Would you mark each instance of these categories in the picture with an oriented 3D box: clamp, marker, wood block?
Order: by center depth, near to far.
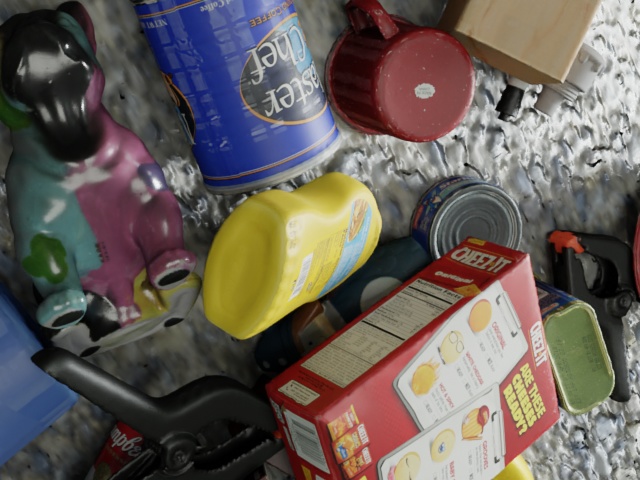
[{"bbox_3d":[-0.107,0.131,0.721,0.209,0.036,0.165,-11,117,-32],"label":"clamp"},{"bbox_3d":[0.172,-0.226,0.778,0.090,0.091,0.206,24,95,-7],"label":"wood block"},{"bbox_3d":[0.167,-0.151,0.845,0.020,0.020,0.121,18,97,-24],"label":"marker"},{"bbox_3d":[0.261,0.046,0.923,0.120,0.039,0.171,-43,117,-18],"label":"clamp"}]

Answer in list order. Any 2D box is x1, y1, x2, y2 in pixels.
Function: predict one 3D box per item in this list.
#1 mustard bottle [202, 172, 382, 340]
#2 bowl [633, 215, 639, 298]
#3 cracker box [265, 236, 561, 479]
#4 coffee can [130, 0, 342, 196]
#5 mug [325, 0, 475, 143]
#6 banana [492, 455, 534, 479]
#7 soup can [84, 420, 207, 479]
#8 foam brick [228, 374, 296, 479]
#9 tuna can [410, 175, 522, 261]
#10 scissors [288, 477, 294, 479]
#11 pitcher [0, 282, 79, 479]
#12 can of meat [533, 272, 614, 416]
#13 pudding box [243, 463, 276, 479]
[{"bbox_3d":[-0.005,0.001,0.753,0.191,0.058,0.096,-23,137,-59],"label":"mustard bottle"},{"bbox_3d":[0.345,0.010,0.915,0.161,0.055,0.162,-2,95,-31],"label":"bowl"},{"bbox_3d":[0.075,0.121,0.791,0.213,0.072,0.164,-34,124,-27],"label":"cracker box"},{"bbox_3d":[-0.055,-0.115,0.725,0.102,0.103,0.140,-25,111,-13],"label":"coffee can"},{"bbox_3d":[0.055,-0.126,0.775,0.093,0.082,0.117,-32,113,-10],"label":"mug"},{"bbox_3d":[0.133,0.190,0.913,0.197,0.037,0.069,34,93,-25],"label":"banana"},{"bbox_3d":[-0.137,0.179,0.791,0.068,0.069,0.102,28,93,-25],"label":"soup can"},{"bbox_3d":[-0.023,0.148,0.826,0.078,0.051,0.053,32,89,-12],"label":"foam brick"},{"bbox_3d":[0.118,-0.007,0.856,0.086,0.034,0.086,-5,106,-19],"label":"tuna can"},{"bbox_3d":[-0.014,0.220,0.875,0.096,0.016,0.202,38,88,-19],"label":"scissors"},{"bbox_3d":[-0.278,0.143,0.699,0.242,0.145,0.149,-37,149,-11],"label":"pitcher"},{"bbox_3d":[0.190,0.085,0.880,0.057,0.084,0.102,-28,112,-12],"label":"can of meat"},{"bbox_3d":[-0.071,0.205,0.796,0.090,0.113,0.039,-35,93,-7],"label":"pudding box"}]
